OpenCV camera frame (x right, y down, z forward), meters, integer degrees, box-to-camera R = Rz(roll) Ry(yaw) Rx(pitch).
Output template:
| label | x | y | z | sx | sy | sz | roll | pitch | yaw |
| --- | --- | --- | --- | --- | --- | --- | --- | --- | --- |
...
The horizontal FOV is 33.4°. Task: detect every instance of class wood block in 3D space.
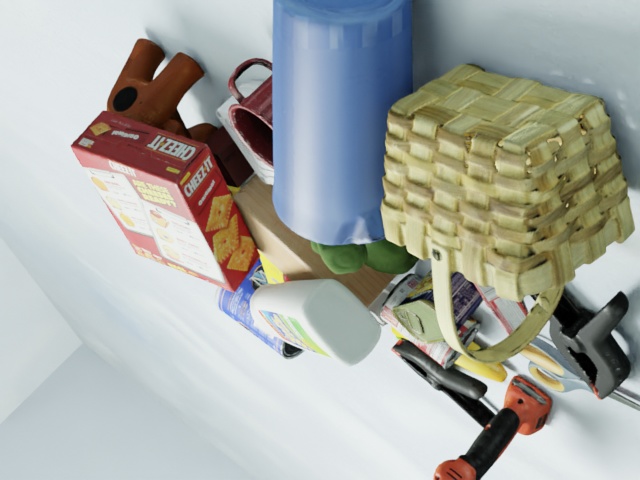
| label | x | y | z | sx | sy | sz | roll | pitch | yaw |
| --- | --- | --- | --- | --- | --- | --- | --- | --- | --- |
| wood block | -0.009 | 0.002 | 1.303 | 0.206 | 0.090 | 0.090 | 43 | 161 | 4 |

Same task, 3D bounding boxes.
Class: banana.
| label | x | y | z | sx | sy | sz | roll | pitch | yaw |
| --- | --- | --- | --- | --- | --- | --- | --- | --- | --- |
| banana | 0.149 | 0.125 | 1.335 | 0.069 | 0.037 | 0.198 | 35 | 171 | -39 |

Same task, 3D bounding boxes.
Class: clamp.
| label | x | y | z | sx | sy | sz | roll | pitch | yaw |
| --- | --- | --- | --- | --- | --- | --- | --- | --- | --- |
| clamp | 0.163 | 0.177 | 1.401 | 0.172 | 0.039 | 0.120 | 35 | 158 | 23 |
| clamp | 0.247 | 0.081 | 1.044 | 0.165 | 0.036 | 0.210 | 38 | 165 | 43 |

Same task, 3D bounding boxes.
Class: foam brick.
| label | x | y | z | sx | sy | sz | roll | pitch | yaw |
| --- | --- | --- | --- | --- | --- | --- | --- | --- | --- |
| foam brick | -0.097 | -0.109 | 1.271 | 0.051 | 0.078 | 0.053 | 18 | 146 | 51 |

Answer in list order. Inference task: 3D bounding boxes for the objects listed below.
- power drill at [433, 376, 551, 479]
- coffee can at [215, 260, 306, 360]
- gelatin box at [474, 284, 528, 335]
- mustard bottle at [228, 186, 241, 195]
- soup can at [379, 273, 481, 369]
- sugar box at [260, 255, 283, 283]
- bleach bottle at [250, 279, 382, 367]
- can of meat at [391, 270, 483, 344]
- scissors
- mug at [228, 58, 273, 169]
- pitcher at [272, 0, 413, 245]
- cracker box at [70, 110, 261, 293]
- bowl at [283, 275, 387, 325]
| label | x | y | z | sx | sy | sz | roll | pitch | yaw |
| --- | --- | --- | --- | --- | --- | --- | --- | --- | --- |
| power drill | 0.201 | 0.266 | 1.289 | 0.057 | 0.187 | 0.184 | 34 | 157 | 21 |
| coffee can | -0.074 | 0.100 | 1.613 | 0.140 | 0.102 | 0.103 | 34 | 158 | 26 |
| gelatin box | 0.175 | 0.044 | 1.068 | 0.089 | 0.030 | 0.073 | 54 | -167 | -24 |
| mustard bottle | -0.146 | -0.056 | 1.474 | 0.096 | 0.058 | 0.192 | 57 | 163 | -22 |
| soup can | 0.129 | 0.095 | 1.258 | 0.102 | 0.068 | 0.068 | 38 | 160 | 18 |
| sugar box | -0.043 | 0.027 | 1.487 | 0.093 | 0.048 | 0.176 | 33 | 159 | 28 |
| bleach bottle | -0.022 | 0.096 | 1.294 | 0.102 | 0.068 | 0.251 | 48 | 162 | -13 |
| can of meat | 0.136 | 0.061 | 1.151 | 0.057 | 0.083 | 0.102 | 46 | 160 | -6 |
| scissors | 0.294 | 0.164 | 1.155 | 0.202 | 0.016 | 0.096 | 33 | 160 | 28 |
| mug | -0.042 | -0.137 | 1.097 | 0.117 | 0.081 | 0.093 | 45 | 161 | -4 |
| pitcher | 0.015 | -0.127 | 0.916 | 0.149 | 0.144 | 0.243 | 17 | 140 | 17 |
| cracker box | -0.178 | -0.044 | 1.269 | 0.164 | 0.072 | 0.213 | 20 | 151 | 29 |
| bowl | 0.015 | 0.094 | 1.427 | 0.162 | 0.055 | 0.162 | 19 | 150 | 11 |
